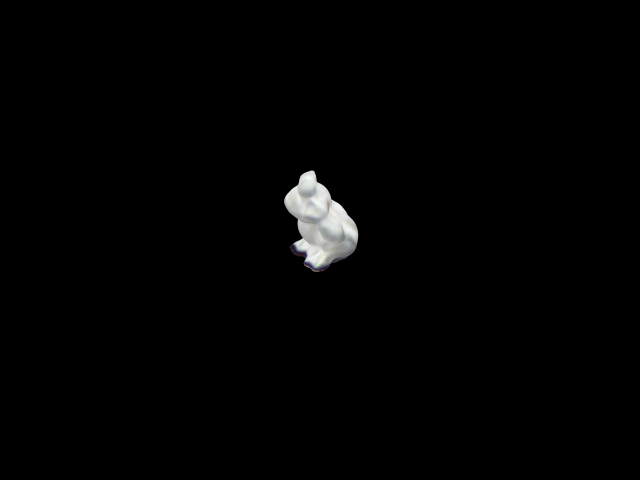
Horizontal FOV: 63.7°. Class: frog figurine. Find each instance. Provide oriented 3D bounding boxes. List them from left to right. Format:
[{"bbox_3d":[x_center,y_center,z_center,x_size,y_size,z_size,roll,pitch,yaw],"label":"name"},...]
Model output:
[{"bbox_3d":[0.003,-0.043,0.850,0.123,0.156,0.140,-2,25,-5],"label":"frog figurine"}]
